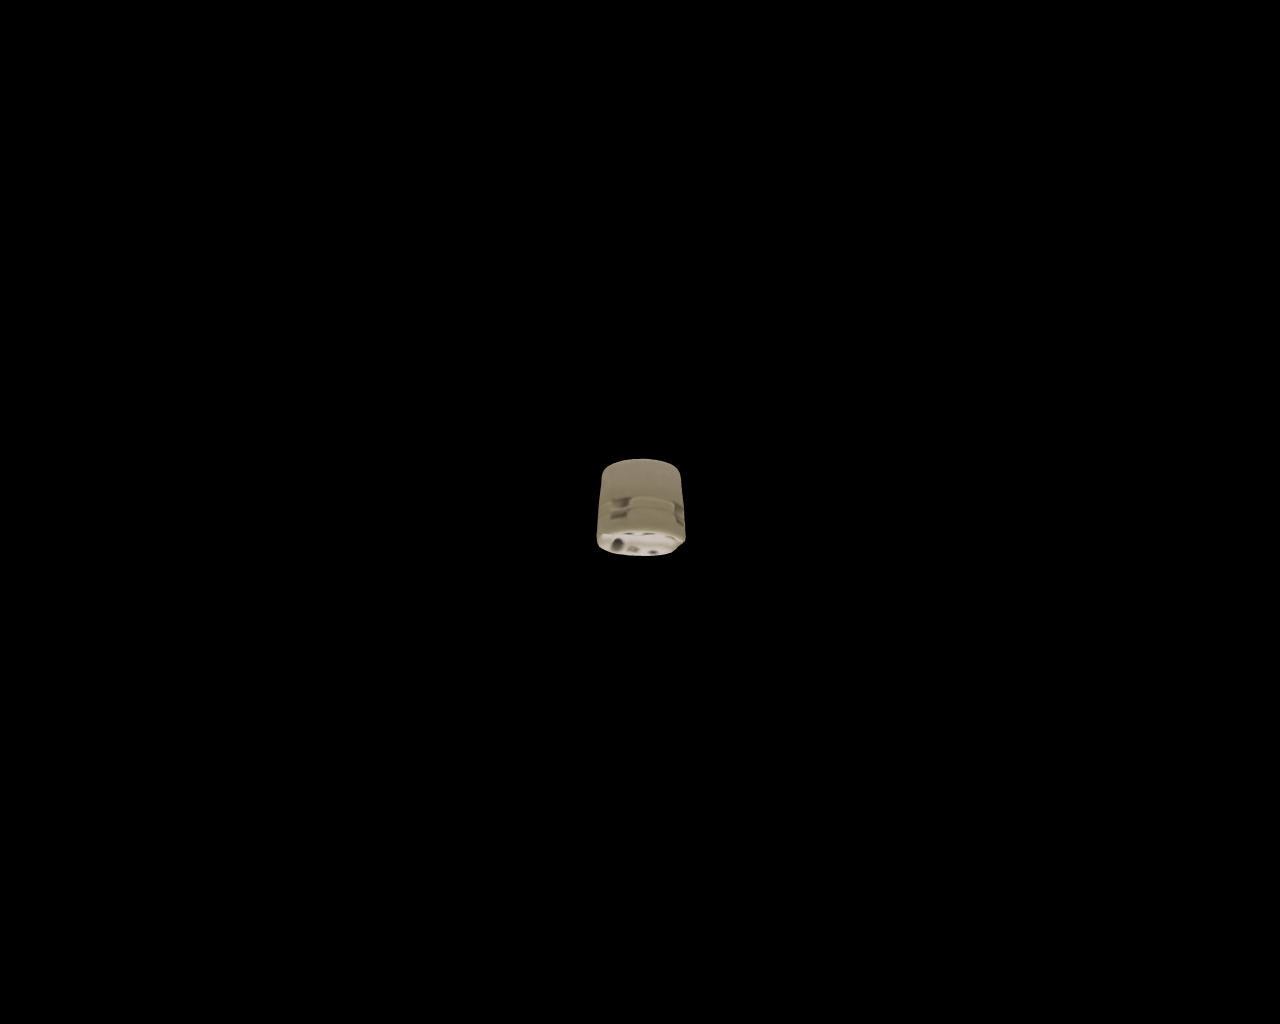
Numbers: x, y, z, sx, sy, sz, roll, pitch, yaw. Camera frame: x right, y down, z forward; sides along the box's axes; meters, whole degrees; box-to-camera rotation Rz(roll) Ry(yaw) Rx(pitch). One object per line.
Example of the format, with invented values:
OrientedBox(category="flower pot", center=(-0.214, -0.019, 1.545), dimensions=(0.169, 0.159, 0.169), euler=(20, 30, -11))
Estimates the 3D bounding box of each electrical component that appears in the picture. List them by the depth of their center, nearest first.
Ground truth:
OrientedBox(category="electrical component", center=(0.001, -0.003, 0.650), dimensions=(0.055, 0.047, 0.055), euler=(0, -19, 0))
